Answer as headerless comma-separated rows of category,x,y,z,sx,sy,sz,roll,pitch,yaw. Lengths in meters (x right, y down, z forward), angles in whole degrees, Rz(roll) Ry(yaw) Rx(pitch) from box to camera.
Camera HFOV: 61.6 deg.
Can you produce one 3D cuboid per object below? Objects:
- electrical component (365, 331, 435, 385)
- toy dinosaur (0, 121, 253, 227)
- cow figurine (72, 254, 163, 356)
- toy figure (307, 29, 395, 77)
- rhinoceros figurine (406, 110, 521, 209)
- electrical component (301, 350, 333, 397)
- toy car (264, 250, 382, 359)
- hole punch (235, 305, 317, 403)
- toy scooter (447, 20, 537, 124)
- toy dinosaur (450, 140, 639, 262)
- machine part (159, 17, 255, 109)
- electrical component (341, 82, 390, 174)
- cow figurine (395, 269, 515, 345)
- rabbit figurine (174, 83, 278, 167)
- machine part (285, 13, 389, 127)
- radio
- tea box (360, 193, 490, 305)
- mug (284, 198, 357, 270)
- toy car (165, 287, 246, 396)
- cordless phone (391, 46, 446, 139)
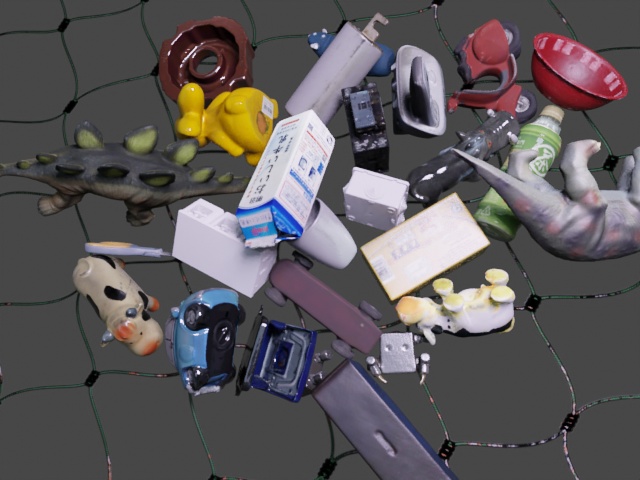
electrical component,0.118,0.173,0.794,0.102,0.045,0.078,2,78,9
toy dinosaur,-0.274,-0.097,0.837,0.471,0.198,0.105,-2,75,-28
cow figurine,-0.313,0.099,0.834,0.085,0.127,0.195,-45,72,-1
toy figure,0.049,-0.318,0.922,0.155,0.064,0.057,20,118,17
rhinoceros figurine,0.215,-0.126,0.823,0.190,0.112,0.073,-35,72,7
electrical component,-0.017,0.198,0.800,0.021,0.094,0.063,33,48,-20
toy car,0.005,0.099,0.826,0.202,0.053,0.089,34,88,19
hole punch,-0.067,0.172,0.793,0.092,0.116,0.142,15,81,-14
toy scooter,0.264,-0.264,0.870,0.135,0.075,0.184,-11,79,5
toy dinosaur,0.375,-0.032,0.736,0.405,0.131,0.192,0,85,-1
machine part,-0.200,-0.309,0.958,0.179,0.056,0.179,-2,77,9
electrical component,0.072,-0.176,0.844,0.058,0.134,0.115,-13,73,4
cow figurine,0.198,0.108,0.785,0.167,0.098,0.068,-12,33,6
rabbit figurine,-0.172,-0.186,0.888,0.173,0.162,0.121,0,88,26
machine part,0.021,-0.260,0.871,0.079,0.079,0.243,46,111,16
radio,0.093,0.270,0.729,0.073,0.131,0.230,-41,74,-2
tea box,0.157,0.015,0.817,0.170,0.068,0.098,-28,75,0
mug,-0.002,-0.003,0.834,0.107,0.110,0.081,42,76,-28
toy car,-0.185,0.150,0.825,0.103,0.109,0.161,3,87,33
cordless phone,0.148,-0.249,0.825,0.089,0.184,0.146,-3,76,12
